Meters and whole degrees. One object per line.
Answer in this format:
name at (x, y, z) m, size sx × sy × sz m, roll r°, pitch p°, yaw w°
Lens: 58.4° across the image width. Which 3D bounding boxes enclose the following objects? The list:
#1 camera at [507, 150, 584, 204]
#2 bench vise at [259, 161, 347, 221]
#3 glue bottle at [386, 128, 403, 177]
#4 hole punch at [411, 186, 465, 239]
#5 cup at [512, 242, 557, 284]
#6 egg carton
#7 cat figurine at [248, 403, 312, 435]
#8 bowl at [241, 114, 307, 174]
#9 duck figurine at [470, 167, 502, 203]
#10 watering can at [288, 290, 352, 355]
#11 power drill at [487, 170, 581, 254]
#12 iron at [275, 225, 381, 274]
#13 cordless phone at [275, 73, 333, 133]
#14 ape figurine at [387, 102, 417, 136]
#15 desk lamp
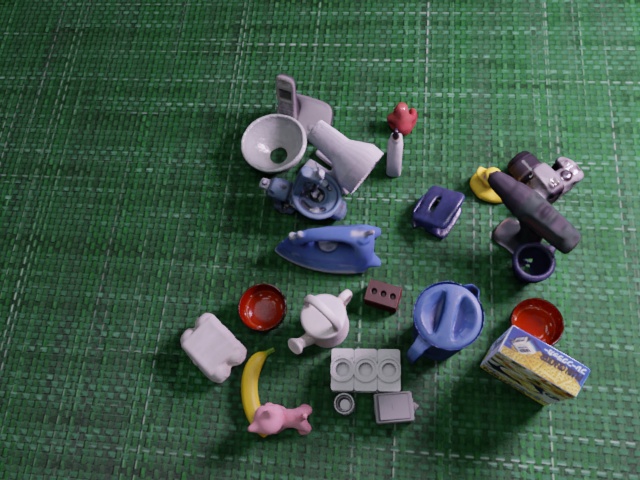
camera at (0.525, -0.158, 1.359) m, size 0.143 × 0.101 × 0.136 m, roll -33°, pitch 70°, yaw -7°
bench vise at (-0.045, -0.110, 1.331) m, size 0.207 × 0.220 × 0.121 m, roll -3°, pitch 70°, yaw 4°
glue bottle at (0.181, -0.221, 1.375) m, size 0.037 × 0.173 × 0.078 m, roll 5°, pitch 70°, yaw 7°
hole punch at (0.277, -0.071, 1.356) m, size 0.101 × 0.091 × 0.109 m, roll 30°, pitch 76°, yaw 15°
cup at (0.481, 0.053, 1.289) m, size 0.118 × 0.095 × 0.091 m, roll -36°, pitch 71°, yaw -8°
egg carton at (-0.243, 0.245, 1.301) m, size 0.150 × 0.069 × 0.107 m, roll 41°, pitch 79°, yaw 17°
cat figurine at (-0.084, 0.378, 1.212) m, size 0.127 × 0.118 × 0.067 m, roll -4°, pitch 70°, yaw 4°
bowl at (-0.113, -0.233, 1.459) m, size 0.167 × 0.075 × 0.167 m, roll -2°, pitch 70°, yaw 5°
duck figurine at (0.414, -0.139, 1.370) m, size 0.104 × 0.086 × 0.077 m, roll 32°, pitch 76°, yaw 15°
watering can at (0.005, 0.175, 1.237) m, size 0.100 × 0.194 × 0.173 m, roll 19°, pitch 73°, yaw 12°
power drill at (0.452, -0.041, 1.266) m, size 0.229 × 0.208 × 0.076 m, roll 38°, pitch 78°, yaw 17°
iron at (0.012, 0.005, 1.326) m, size 0.258 × 0.141 × 0.118 m, roll -1°, pitch 70°, yaw 5°
cordless phone at (-0.044, -0.335, 1.431) m, size 0.147 × 0.185 × 0.094 m, roll 16°, pitch 72°, yaw 11°
ape figurine at (0.208, -0.314, 1.450) m, size 0.077 × 0.092 × 0.076 m, roll 3°, pitch 70°, yaw 7°
desk lamp at (0.046, -0.185, 1.353) m, size 0.203 × 0.214 × 0.118 m, roll 36°, pitch 77°, yaw 16°
